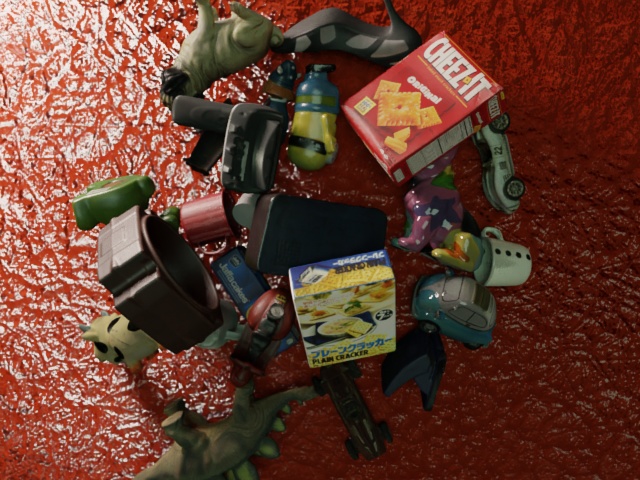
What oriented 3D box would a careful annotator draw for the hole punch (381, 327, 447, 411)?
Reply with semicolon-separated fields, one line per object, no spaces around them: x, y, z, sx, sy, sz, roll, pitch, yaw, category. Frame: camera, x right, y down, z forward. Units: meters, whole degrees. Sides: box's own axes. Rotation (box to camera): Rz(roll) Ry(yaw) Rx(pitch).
0.162;0.216;0.937;0.092;0.142;0.115;16;106;3;hole punch

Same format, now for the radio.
-0.002;-0.003;0.902;0.229;0.073;0.131;6;95;-27;radio

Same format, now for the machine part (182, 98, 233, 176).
-0.180;-0.175;0.951;0.084;0.039;0.139;41;93;-8;machine part

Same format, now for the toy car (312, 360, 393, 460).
0.061;0.312;0.982;0.089;0.053;0.202;-26;93;-1;toy car

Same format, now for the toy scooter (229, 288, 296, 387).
-0.099;0.165;0.868;0.075;0.135;0.183;28;93;-1;toy scooter

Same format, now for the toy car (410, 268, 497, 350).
0.244;0.115;0.922;0.162;0.103;0.109;28;56;-4;toy car

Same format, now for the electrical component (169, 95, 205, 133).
-0.230;-0.237;0.953;0.063;0.021;0.094;-43;93;3;electrical component

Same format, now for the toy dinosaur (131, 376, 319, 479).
-0.206;0.379;0.966;0.472;0.105;0.198;-26;98;7;toy dinosaur

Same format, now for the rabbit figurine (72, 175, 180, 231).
-0.323;-0.025;0.944;0.159;0.121;0.170;-16;113;-5;rabbit figurine

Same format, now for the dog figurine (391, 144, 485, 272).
0.215;-0.071;0.921;0.192;0.108;0.219;20;92;3;dog figurine

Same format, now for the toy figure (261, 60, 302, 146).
-0.077;-0.234;0.931;0.058;0.064;0.154;14;96;11;toy figure

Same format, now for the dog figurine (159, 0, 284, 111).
-0.167;-0.291;0.902;0.172;0.121;0.190;18;97;10;dog figurine

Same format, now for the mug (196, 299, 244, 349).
-0.181;0.157;0.943;0.110;0.107;0.080;21;96;1;mug

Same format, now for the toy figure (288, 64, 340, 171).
-0.010;-0.210;0.925;0.089;0.082;0.180;2;100;11;toy figure

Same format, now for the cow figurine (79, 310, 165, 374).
-0.334;0.161;0.934;0.195;0.085;0.127;-35;93;33;cow figurine

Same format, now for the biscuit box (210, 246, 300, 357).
-0.115;0.108;0.961;0.063;0.059;0.202;-33;94;3;biscuit box

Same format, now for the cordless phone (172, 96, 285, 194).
-0.157;-0.156;0.876;0.184;0.089;0.146;12;107;-2;cordless phone

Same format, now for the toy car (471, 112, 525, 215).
0.303;-0.142;0.929;0.056;0.073;0.201;-14;94;-2;toy car

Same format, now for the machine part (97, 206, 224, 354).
-0.243;0.058;0.833;0.087;0.201;0.201;-34;128;2;machine part

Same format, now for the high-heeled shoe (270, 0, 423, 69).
0.049;-0.326;0.935;0.249;0.086;0.145;-13;128;19;high-heeled shoe
